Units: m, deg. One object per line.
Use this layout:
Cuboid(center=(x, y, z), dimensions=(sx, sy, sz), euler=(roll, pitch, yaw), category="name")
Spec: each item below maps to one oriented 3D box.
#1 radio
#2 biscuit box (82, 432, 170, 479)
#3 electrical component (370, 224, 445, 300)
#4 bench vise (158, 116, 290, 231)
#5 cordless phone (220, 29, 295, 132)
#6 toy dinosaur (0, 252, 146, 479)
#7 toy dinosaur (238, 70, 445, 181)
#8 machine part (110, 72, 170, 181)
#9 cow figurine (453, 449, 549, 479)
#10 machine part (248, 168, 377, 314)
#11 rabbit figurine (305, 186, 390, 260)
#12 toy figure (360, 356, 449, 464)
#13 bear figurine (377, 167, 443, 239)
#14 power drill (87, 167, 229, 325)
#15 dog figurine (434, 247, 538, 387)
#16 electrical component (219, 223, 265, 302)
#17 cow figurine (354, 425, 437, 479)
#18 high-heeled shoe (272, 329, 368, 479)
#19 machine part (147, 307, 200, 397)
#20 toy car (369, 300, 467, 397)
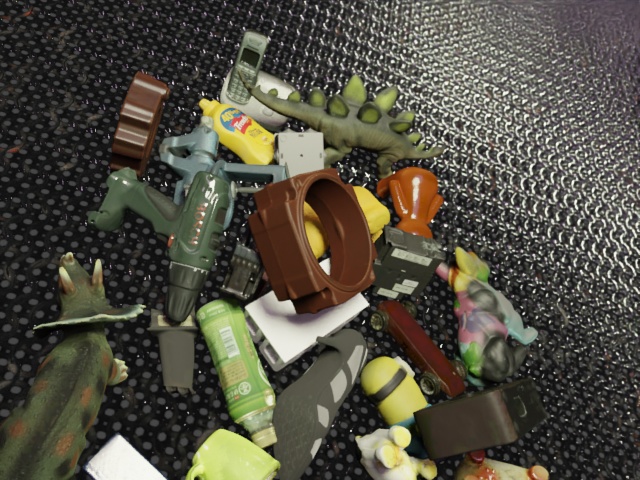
Cuboid(center=(0.250, 0.264, 0.812), dimensions=(0.229, 0.131, 0.073), euler=(10, 58, -56), category="radio")
Cuboid(center=(-0.206, 0.337, 0.679), dimensions=(0.203, 0.062, 0.059), euler=(41, 53, 5), category="biscuit box")
Cuboid(center=(0.139, 0.046, 0.960), dimensions=(0.115, 0.134, 0.058), euler=(19, 39, -12), category="electrical component")
Cuboid(center=(-0.156, -0.109, 0.929), dimensions=(0.241, 0.128, 0.223), euler=(3, 63, 9), category="bench vise")
Cuboid(center=(-0.108, -0.318, 1.062), dimensions=(0.146, 0.184, 0.089), euler=(23, 49, -8), category="cordless phone")
Cuboid(center=(-0.318, 0.206, 0.637), dimensions=(0.131, 0.192, 0.405), euler=(16, 53, -10), category="toy dinosaur")
Cuboid(center=(0.055, -0.227, 1.064), dimensions=(0.471, 0.198, 0.105), euler=(7, 54, -21), category="toy dinosaur")
Cuboid(center=(-0.306, -0.188, 0.910), dimensions=(0.056, 0.179, 0.179), euler=(17, 54, -16), category="machine part")
Cuboid(center=(0.302, 0.394, 0.830), dimensions=(0.195, 0.127, 0.085), euler=(15, 53, 4), category="cow figurine")
Cuboid(center=(-0.002, -0.002, 0.823), dimensions=(0.201, 0.087, 0.201), euler=(-22, 93, -54), category="machine part")
Cuboid(center=(0.020, -0.031, 0.981), dimensions=(0.173, 0.121, 0.162), euler=(-32, 71, -15), category="rabbit figurine")
Cuboid(center=(0.132, 0.268, 0.846), dimensions=(0.089, 0.082, 0.180), euler=(-9, 70, -51), category="toy figure")
Cuboid(center=(0.178, -0.039, 1.063), dimensions=(0.120, 0.132, 0.196), euler=(12, 74, -14), category="bear figurine")
Cuboid(center=(-0.251, -0.011, 0.827), dimensions=(0.208, 0.086, 0.232), euler=(22, 87, 21), category="power drill")
Cuboid(center=(0.268, 0.122, 0.953), dimensions=(0.191, 0.108, 0.219), euler=(-39, 94, -39), category="dog figurine")
Cuboid(center=(-0.106, 0.032, 0.813), dimensions=(0.048, 0.075, 0.119), euler=(22, 80, 3), category="electrical component")
Cuboid(center=(0.122, 0.353, 0.797), dimensions=(0.167, 0.098, 0.068), euler=(52, 49, -9), category="cow figurine")
Cuboid(center=(0.008, 0.255, 0.838), dimensions=(0.145, 0.086, 0.248), euler=(34, 69, -51), category="high-heeled shoe")
Cuboid(center=(-0.215, 0.165, 0.803), dimensions=(0.084, 0.039, 0.139), euler=(3, 56, -30), category="machine part")
Cuboid(center=(0.167, 0.185, 0.921), dimensions=(0.089, 0.053, 0.202), euler=(-10, 51, -42), category="toy car")
